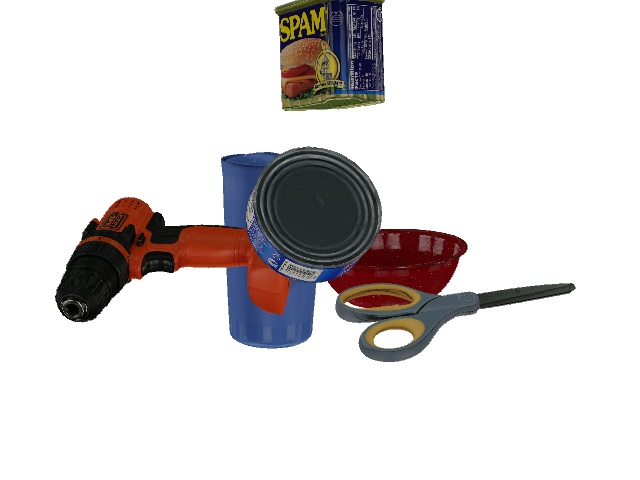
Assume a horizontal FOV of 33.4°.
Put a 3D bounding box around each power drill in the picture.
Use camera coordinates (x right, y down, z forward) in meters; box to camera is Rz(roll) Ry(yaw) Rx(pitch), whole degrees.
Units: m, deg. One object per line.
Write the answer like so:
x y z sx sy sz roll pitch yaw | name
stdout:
-0.119 0.020 0.920 0.187 0.057 0.184 6 28 4 | power drill

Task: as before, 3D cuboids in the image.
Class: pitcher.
-0.061 0.011 1.356 0.145 0.243 0.148 10 14 37 | pitcher

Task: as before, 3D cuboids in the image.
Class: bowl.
0.070 0.032 1.091 0.162 0.055 0.162 -3 13 1 | bowl

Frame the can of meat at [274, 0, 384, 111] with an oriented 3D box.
0.008 -0.148 0.851 0.057 0.084 0.102 -4 3 -33 | can of meat

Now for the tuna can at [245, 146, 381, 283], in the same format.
-0.005 -0.016 0.700 0.086 0.086 0.034 0 -23 -17 | tuna can

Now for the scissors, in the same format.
0.113 0.064 0.867 0.202 0.016 0.096 1 37 2 | scissors
